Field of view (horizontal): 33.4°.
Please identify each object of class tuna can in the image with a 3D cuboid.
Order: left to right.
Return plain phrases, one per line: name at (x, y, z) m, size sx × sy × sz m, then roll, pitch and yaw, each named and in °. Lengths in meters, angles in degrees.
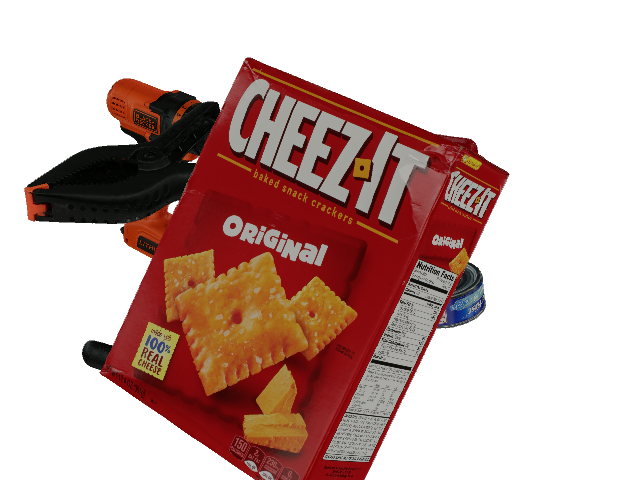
tuna can at (0.119, 0.051, 1.056) m, size 0.086 × 0.034 × 0.086 m, roll -8°, pitch 26°, yaw 4°

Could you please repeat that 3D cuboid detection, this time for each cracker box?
cracker box at (-0.015, 0.021, 0.617) m, size 0.164 × 0.214 × 0.072 m, roll 27°, pitch 5°, yaw 33°

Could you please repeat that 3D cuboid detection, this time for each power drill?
power drill at (-0.145, -0.063, 1.111) m, size 0.185 × 0.188 × 0.057 m, roll 26°, pitch 35°, yaw 30°

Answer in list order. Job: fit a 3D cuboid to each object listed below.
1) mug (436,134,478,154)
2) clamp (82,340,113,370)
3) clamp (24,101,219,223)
mug at (0.076, -0.032, 0.844) m, size 0.081 × 0.117 × 0.093 m, roll 8°, pitch -5°, yaw 15°
clamp at (-0.123, 0.116, 0.978) m, size 0.172 × 0.039 × 0.120 m, roll 29°, pitch 45°, yaw 34°
clamp at (-0.124, -0.049, 0.838) m, size 0.209 × 0.036 × 0.165 m, roll -22°, pitch 39°, yaw -33°
